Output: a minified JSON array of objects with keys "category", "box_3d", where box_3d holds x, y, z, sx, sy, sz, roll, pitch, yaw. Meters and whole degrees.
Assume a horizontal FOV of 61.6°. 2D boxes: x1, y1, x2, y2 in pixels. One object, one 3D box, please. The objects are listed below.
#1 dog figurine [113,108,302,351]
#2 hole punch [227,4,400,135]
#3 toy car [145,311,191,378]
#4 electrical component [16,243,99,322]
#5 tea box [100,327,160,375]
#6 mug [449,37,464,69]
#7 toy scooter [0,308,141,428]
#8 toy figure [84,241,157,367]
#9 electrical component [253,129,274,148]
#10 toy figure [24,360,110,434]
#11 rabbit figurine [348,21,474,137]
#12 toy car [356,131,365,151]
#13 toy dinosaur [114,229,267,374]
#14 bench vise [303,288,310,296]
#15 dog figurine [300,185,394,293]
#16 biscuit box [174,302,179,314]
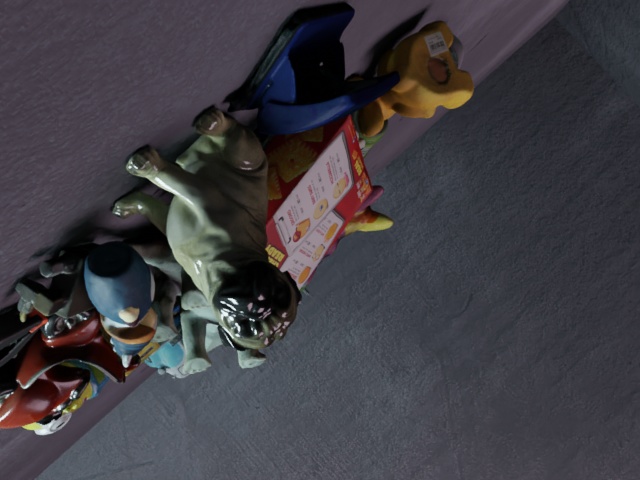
[{"category":"dog figurine","box_3d":[-0.069,-0.010,0.502,0.172,0.190,0.121,-42,178,-29]},{"category":"hole punch","box_3d":[0.000,-0.143,0.503,0.116,0.092,0.142,-39,-176,42]},{"category":"toy car","box_3d":[-0.254,0.190,0.935,0.109,0.103,0.162,-41,-172,-29]},{"category":"electrical component","box_3d":[-0.237,0.040,0.506,0.102,0.045,0.078,-44,153,-72]},{"category":"tea box","box_3d":[-0.280,0.129,0.737,0.068,0.098,0.169,-42,176,-20]},{"category":"mug","box_3d":[0.196,-0.300,0.906,0.109,0.081,0.107,-52,-179,43]},{"category":"toy scooter","box_3d":[-0.284,0.145,0.598,0.184,0.075,0.135,-45,134,5]},{"category":"toy figure","box_3d":[-0.186,0.066,0.517,0.154,0.058,0.064,99,-7,-49]},{"category":"electrical component","box_3d":[-0.057,-0.126,0.628,0.063,0.021,0.094,-43,176,8]},{"category":"toy figure","box_3d":[-0.395,0.225,0.845,0.082,0.089,0.180,-61,176,35]},{"category":"rabbit figurine","box_3d":[0.109,-0.211,0.779,0.162,0.121,0.173,-38,-165,-25]},{"category":"toy car","box_3d":[0.024,-0.155,0.775,0.056,0.073,0.202,-42,178,12]},{"category":"toy dinosaur","box_3d":[-0.162,0.053,0.711,0.131,0.192,0.404,-15,142,-4]},{"category":"bench vise","box_3d":[-0.114,0.042,1.089,0.223,0.128,0.241,-49,-150,-1]},{"category":"dog figurine","box_3d":[-0.002,-0.002,0.773,0.219,0.108,0.192,-17,-135,9]},{"category":"biscuit box","box_3d":[-0.278,0.112,0.869,0.203,0.063,0.059,-41,177,-23]}]
